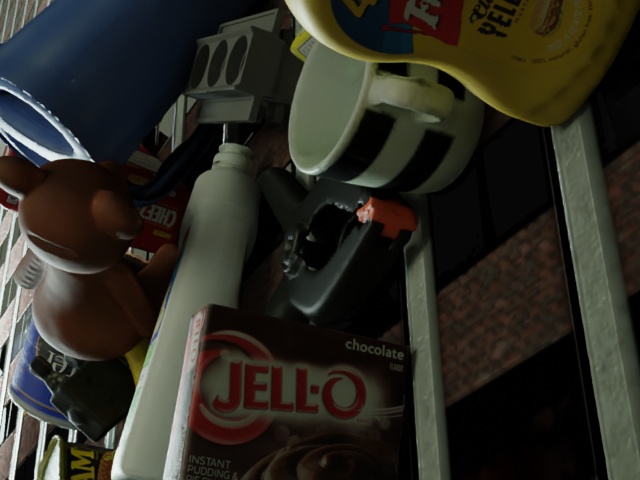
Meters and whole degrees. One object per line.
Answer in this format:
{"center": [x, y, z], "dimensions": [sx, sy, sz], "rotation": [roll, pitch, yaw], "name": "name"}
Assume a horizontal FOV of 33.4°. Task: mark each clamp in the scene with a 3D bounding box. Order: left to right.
{"center": [-0.004, 0.001, 0.648], "dimensions": [0.210, 0.036, 0.164], "rotation": [142, 137, -57], "name": "clamp"}

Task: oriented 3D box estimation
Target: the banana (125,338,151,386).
{"center": [-0.135, 0.142, 0.808], "dimensions": [0.037, 0.069, 0.198], "rotation": [78, -176, -53], "name": "banana"}

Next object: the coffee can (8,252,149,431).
{"center": [-0.204, 0.082, 0.941], "dimensions": [0.140, 0.102, 0.103], "rotation": [-69, 25, 10], "name": "coffee can"}

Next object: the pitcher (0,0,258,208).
{"center": [-0.145, -0.153, 0.855], "dimensions": [0.145, 0.149, 0.242], "rotation": [23, 63, 31], "name": "pitcher"}

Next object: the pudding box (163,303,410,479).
{"center": [-0.015, 0.088, 0.530], "dimensions": [0.039, 0.113, 0.090], "rotation": [151, 130, -63], "name": "pudding box"}

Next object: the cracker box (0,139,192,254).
{"center": [-0.228, -0.062, 1.001], "dimensions": [0.214, 0.164, 0.072], "rotation": [35, 106, 64], "name": "cracker box"}

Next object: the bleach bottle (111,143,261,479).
{"center": [-0.085, 0.052, 0.755], "dimensions": [0.103, 0.068, 0.251], "rotation": [121, 161, -68], "name": "bleach bottle"}

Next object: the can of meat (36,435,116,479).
{"center": [-0.169, 0.206, 0.816], "dimensions": [0.058, 0.083, 0.102], "rotation": [-59, 29, 30], "name": "can of meat"}

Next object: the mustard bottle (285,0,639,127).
{"center": [0.040, -0.118, 0.439], "dimensions": [0.096, 0.191, 0.058], "rotation": [-64, 26, 21], "name": "mustard bottle"}

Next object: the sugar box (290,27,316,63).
{"center": [0.059, -0.155, 0.567], "dimensions": [0.177, 0.048, 0.093], "rotation": [-26, 29, 56], "name": "sugar box"}
